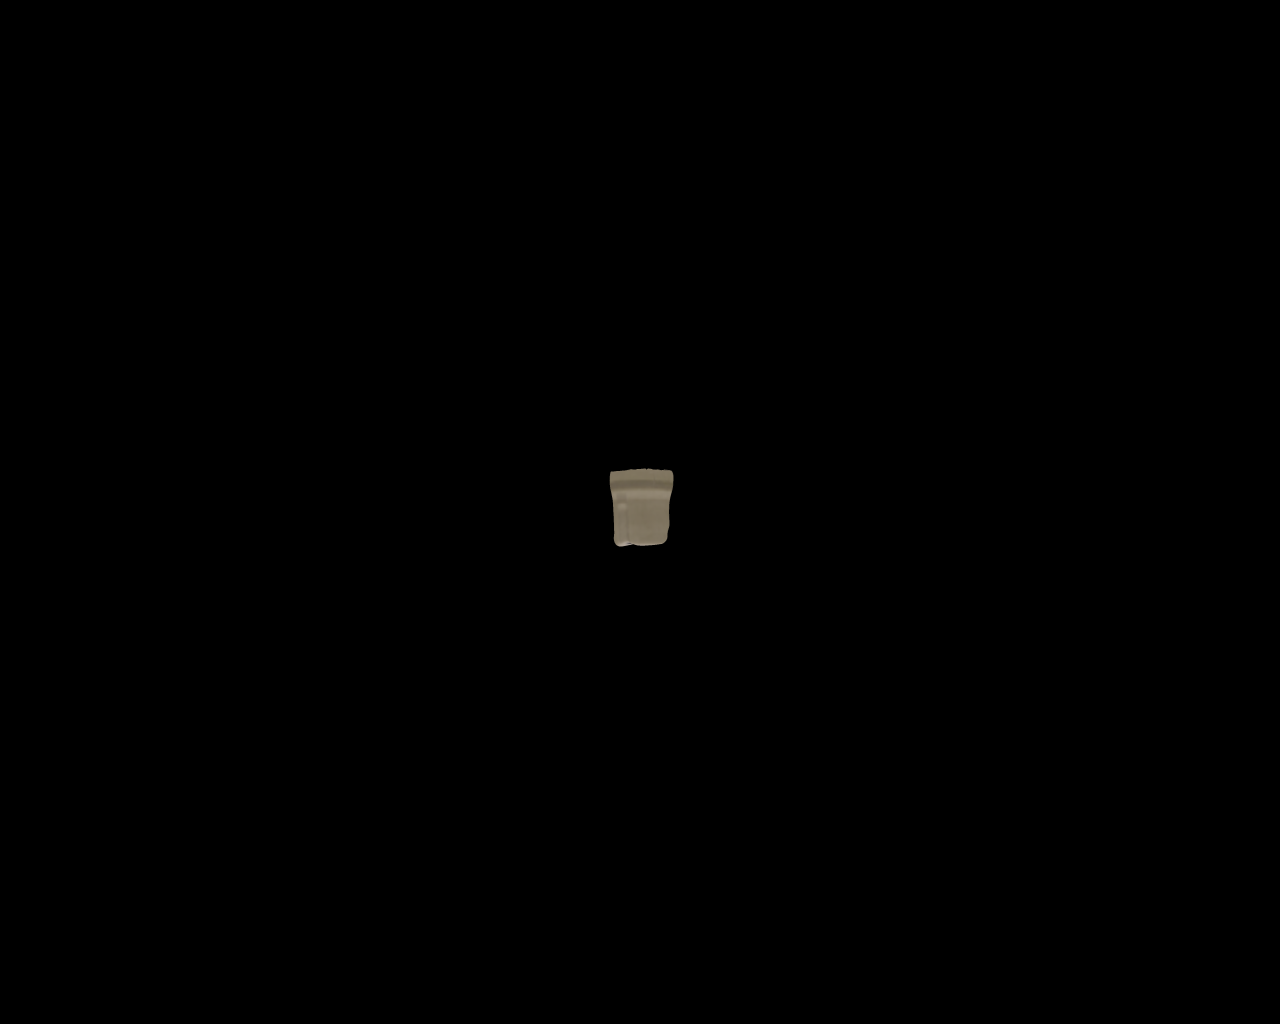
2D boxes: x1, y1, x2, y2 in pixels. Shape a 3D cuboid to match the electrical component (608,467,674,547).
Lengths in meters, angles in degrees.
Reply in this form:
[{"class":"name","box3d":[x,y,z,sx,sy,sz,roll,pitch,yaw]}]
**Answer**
[{"class":"electrical component","box3d":[0.001,-0.003,0.650,0.040,0.046,0.040,0,-4,0]}]
